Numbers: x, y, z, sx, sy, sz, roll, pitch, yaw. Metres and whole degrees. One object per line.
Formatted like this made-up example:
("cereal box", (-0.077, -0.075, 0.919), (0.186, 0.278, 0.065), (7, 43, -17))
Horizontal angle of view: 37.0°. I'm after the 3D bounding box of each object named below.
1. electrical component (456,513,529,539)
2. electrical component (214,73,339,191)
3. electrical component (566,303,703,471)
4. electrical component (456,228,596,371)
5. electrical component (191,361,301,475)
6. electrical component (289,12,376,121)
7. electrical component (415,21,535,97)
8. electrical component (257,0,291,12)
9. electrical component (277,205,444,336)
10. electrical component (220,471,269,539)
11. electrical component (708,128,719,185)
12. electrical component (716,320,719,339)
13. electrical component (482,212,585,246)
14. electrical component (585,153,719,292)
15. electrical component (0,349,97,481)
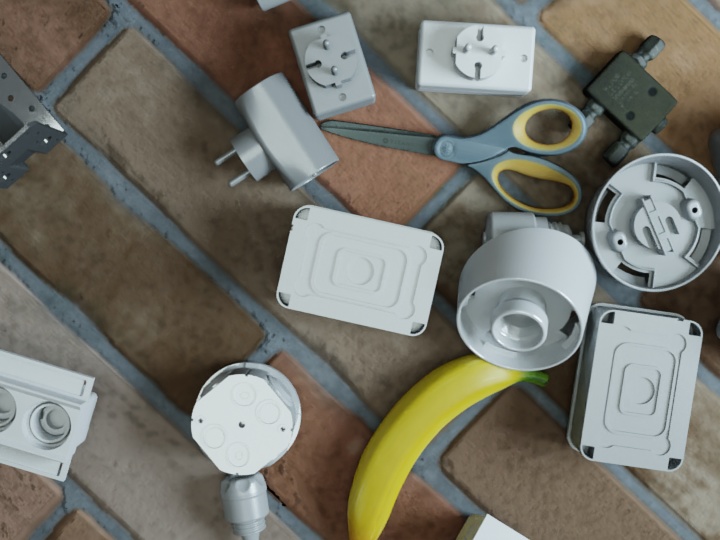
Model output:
("electrical component", (0.085, 0.285, 0.784), (0.105, 0.060, 0.186), (32, 78, -1))
("electrical component", (-0.069, -0.092, 0.795), (0.079, 0.043, 0.077), (-33, 92, 2))
("electrical component", (0.201, 0.085, 0.794), (0.078, 0.057, 0.113), (8, 92, 0))
("electrical component", (0.119, 0.023, 0.779), (0.099, 0.064, 0.099), (8, 132, 9))
("electrical component", (-0.085, 0.110, 0.800), (0.080, 0.051, 0.080), (0, 93, 0))
("electrical component", (-0.020, -0.149, 0.775), (0.047, 0.076, 0.065), (-17, 92, 1))
("electrical component", (0.084, -0.154, 0.775), (0.083, 0.075, 0.047), (3, 93, 0))
("electrical component", (-0.051, -0.217, 0.791), (0.065, 0.044, 0.044), (-21, 92, 6))
("electrical component", (0.000, 0.000, 0.792), (0.113, 0.057, 0.078), (13, 92, -1))
("electrical component", (-0.085, 0.184, 0.812), (0.035, 0.035, 0.061), (-8, 95, 1))
("electrical component", (0.310, -0.059, 0.787), (0.078, 0.057, 0.113), (-14, 92, 1))
("electrical component", (0.299, 0.040, 0.773), (0.054, 0.095, 0.059), (24, 92, -1))
("electrical component", (0.127, -0.023, 0.798), (0.078, 0.040, 0.040), (1, 93, 0))
("electrical component", (0.214, -0.034, 0.785), (0.099, 0.064, 0.099), (0, 92, 0))
("electrical component", (-0.262, 0.098, 0.794), (0.121, 0.063, 0.078), (17, 93, 0))
